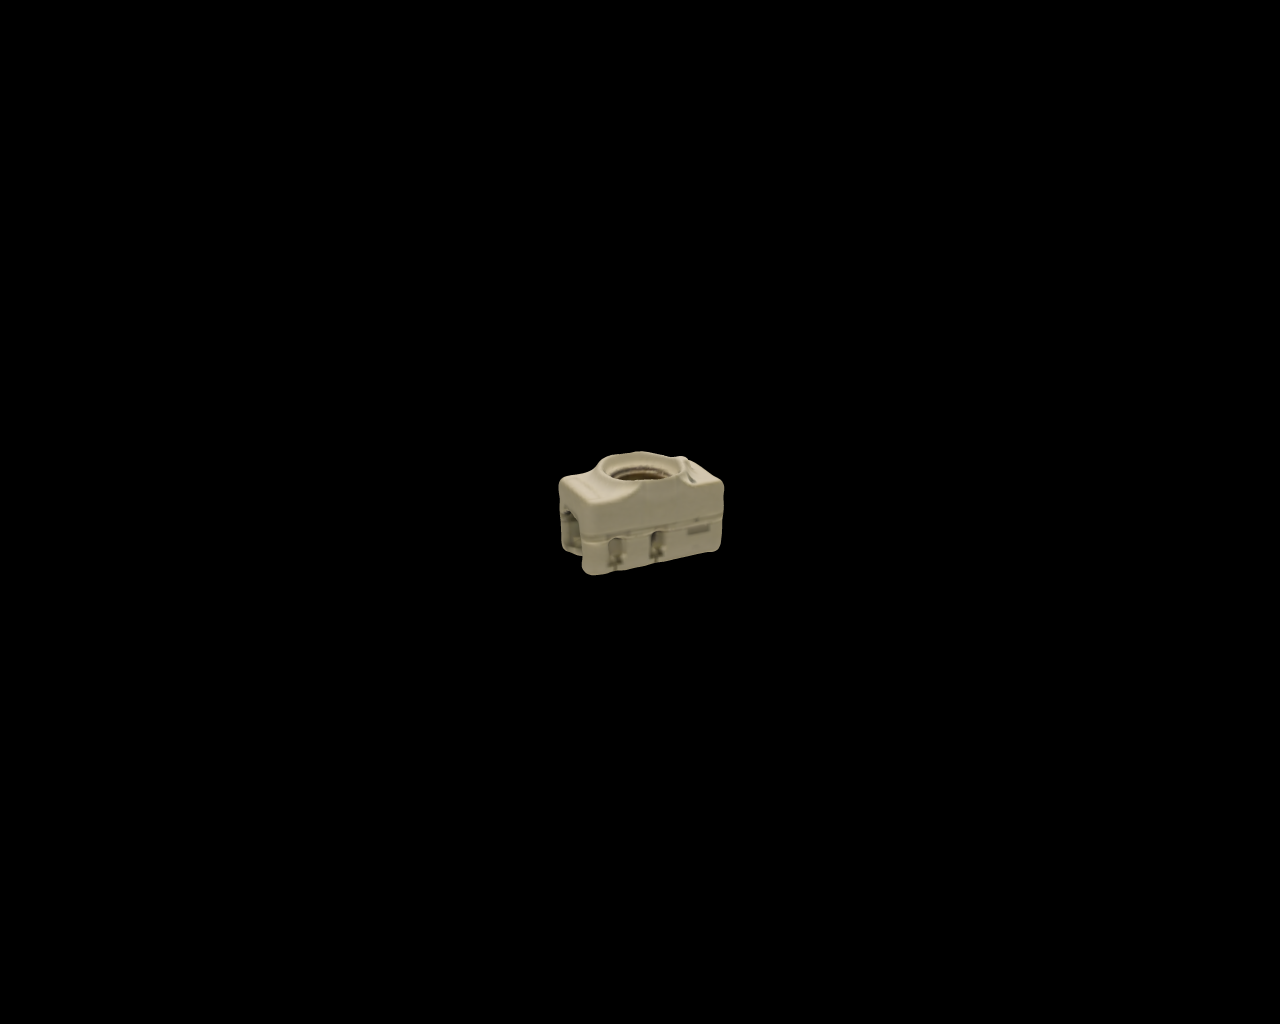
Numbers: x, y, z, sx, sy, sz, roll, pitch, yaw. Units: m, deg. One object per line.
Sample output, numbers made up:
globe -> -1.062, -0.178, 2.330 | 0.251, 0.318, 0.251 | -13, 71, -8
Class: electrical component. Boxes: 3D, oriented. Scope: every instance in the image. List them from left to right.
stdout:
electrical component -> 0.001, -0.003, 0.650 | 0.090, 0.055, 0.050 | -10, 24, -22
